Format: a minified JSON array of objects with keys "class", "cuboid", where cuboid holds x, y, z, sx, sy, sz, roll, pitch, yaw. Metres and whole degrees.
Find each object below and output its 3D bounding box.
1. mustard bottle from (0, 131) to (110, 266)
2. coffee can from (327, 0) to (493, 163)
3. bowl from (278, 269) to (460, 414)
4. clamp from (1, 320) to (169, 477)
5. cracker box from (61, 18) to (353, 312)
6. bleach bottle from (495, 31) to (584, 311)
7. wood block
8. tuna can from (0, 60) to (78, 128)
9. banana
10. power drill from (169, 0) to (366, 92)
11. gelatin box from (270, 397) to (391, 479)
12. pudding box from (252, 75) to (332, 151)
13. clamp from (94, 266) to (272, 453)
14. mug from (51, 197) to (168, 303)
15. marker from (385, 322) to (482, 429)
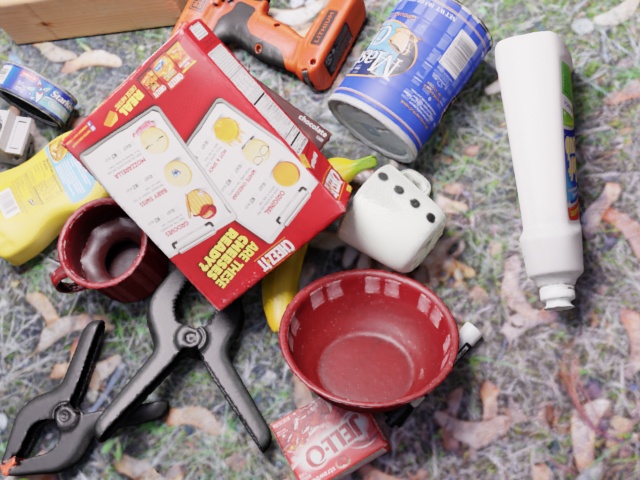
[{"class":"mustard bottle","cuboid":[-0.263,-0.061,1.114,0.191,0.058,0.096,-32,63,2]},{"class":"coffee can","cuboid":[0.088,-0.161,1.041,0.103,0.102,0.140,32,81,21]},{"class":"bowl","cuboid":[0.043,0.102,0.968,0.162,0.055,0.162,1,45,-1]},{"class":"clamp","cuboid":[-0.245,0.162,1.046,0.171,0.039,0.120,-32,67,-3]},{"class":"cracker box","cuboid":[-0.100,-0.067,0.972,0.164,0.072,0.213,-38,102,23]},{"class":"bleach bottle","cuboid":[0.210,-0.059,0.990,0.068,0.102,0.251,-8,77,20]},{"class":"wood block","cuboid":[-0.254,-0.284,1.171,0.206,0.090,0.090,-5,71,12]},{"class":"tuna can","cuboid":[-0.305,-0.155,1.142,0.086,0.086,0.033,24,80,19]},{"class":"banana","cuboid":[-0.017,-0.006,1.040,0.070,0.037,0.198,17,77,49]},{"class":"power drill","cuboid":[-0.049,-0.248,1.129,0.188,0.057,0.184,23,82,22]},{"class":"gelatin box","cuboid":[0.010,0.181,0.983,0.089,0.030,0.073,-31,68,2]},{"class":"pudding box","cuboid":[-0.060,-0.098,1.037,0.113,0.039,0.090,36,74,-7]},{"class":"clamp","cuboid":[-0.133,0.104,1.026,0.164,0.036,0.210,-2,66,-5]},{"class":"mug","cuboid":[-0.211,0.020,1.062,0.117,0.081,0.093,-31,68,1]},{"class":"marker","cuboid":[0.103,0.126,0.985,0.020,0.020,0.121,41,85,22]}]
